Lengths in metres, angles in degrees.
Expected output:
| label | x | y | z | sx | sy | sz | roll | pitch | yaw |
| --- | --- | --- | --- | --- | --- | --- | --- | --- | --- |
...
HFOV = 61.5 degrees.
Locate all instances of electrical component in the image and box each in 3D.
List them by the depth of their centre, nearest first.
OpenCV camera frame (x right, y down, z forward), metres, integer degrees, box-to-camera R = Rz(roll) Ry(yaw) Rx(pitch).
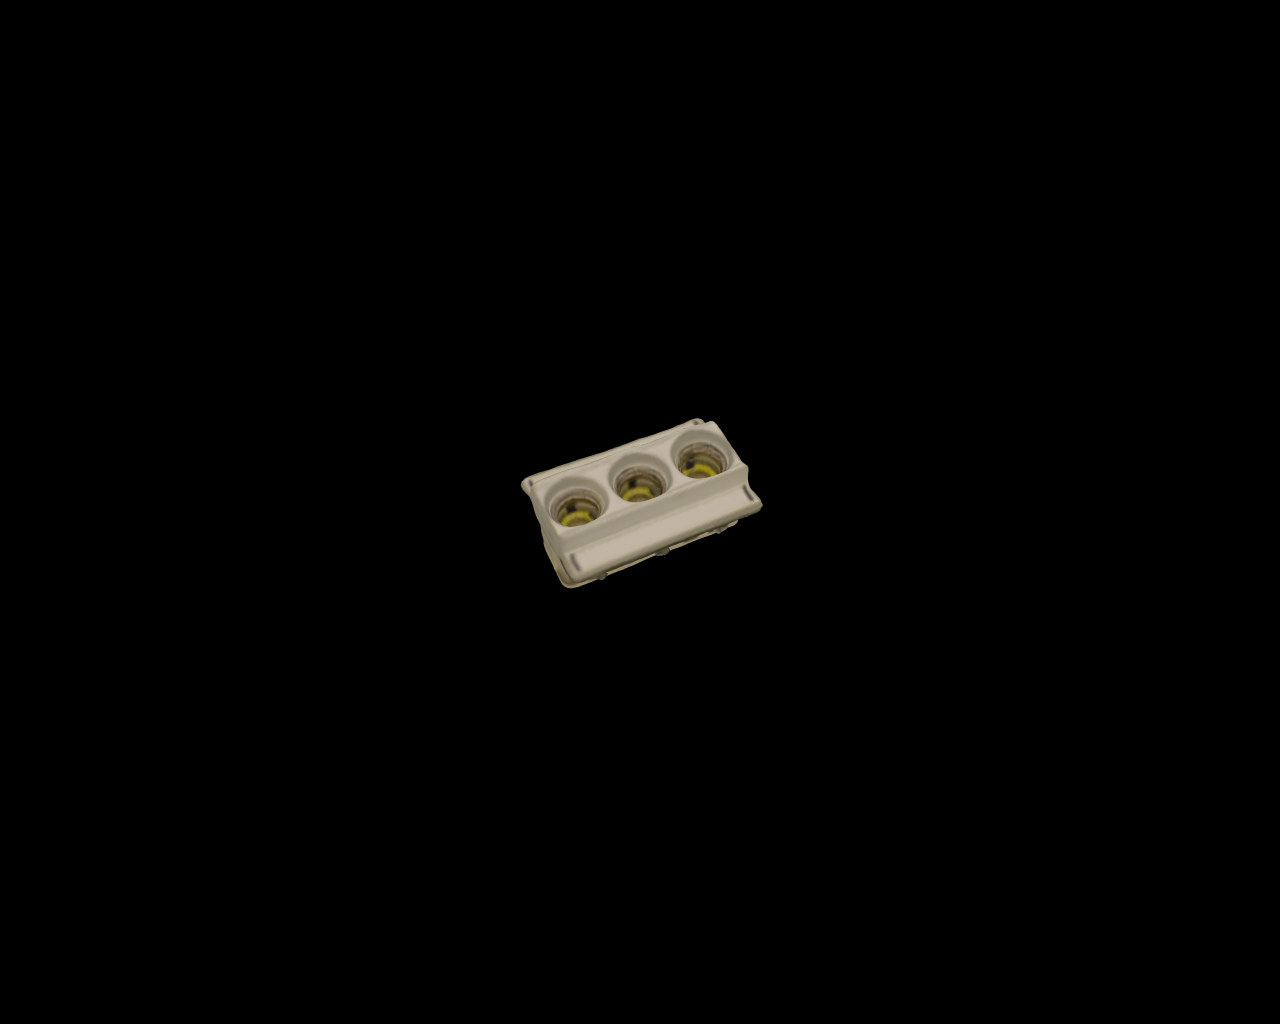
| label | x | y | z | sx | sy | sz | roll | pitch | yaw |
| --- | --- | --- | --- | --- | --- | --- | --- | --- | --- |
| electrical component | 0.001 | -0.003 | 0.650 | 0.121 | 0.079 | 0.063 | -21 | -34 | -15 |
